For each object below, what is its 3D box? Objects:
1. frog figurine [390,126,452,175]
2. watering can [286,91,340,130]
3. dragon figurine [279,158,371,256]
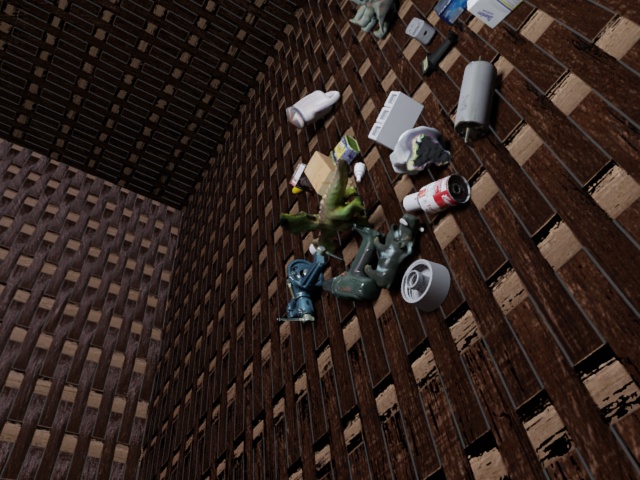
[{"bbox_3d":[0.240,-0.225,1.308,0.138,0.121,0.160,-33,14,-7],"label":"frog figurine"},{"bbox_3d":[-0.040,-0.547,2.128,0.225,0.102,0.350,-33,21,-10],"label":"watering can"},{"bbox_3d":[0.004,-0.072,1.427,0.242,0.402,0.125,-21,55,5],"label":"dragon figurine"}]
